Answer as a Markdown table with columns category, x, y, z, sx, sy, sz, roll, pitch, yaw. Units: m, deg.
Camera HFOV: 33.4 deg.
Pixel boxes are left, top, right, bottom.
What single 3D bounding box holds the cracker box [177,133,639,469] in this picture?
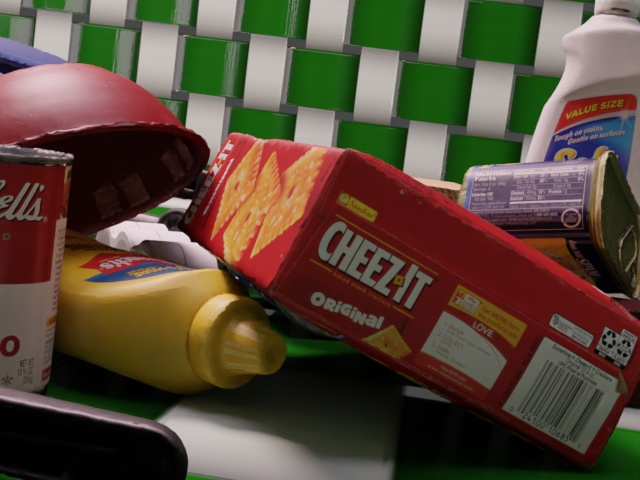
| category | x | y | z | sx | sy | sz | roll | pitch | yaw |
| --- | --- | --- | --- | --- | --- | --- | --- | --- | --- |
| cracker box | 0.032 | 0.015 | 0.514 | 0.164 | 0.072 | 0.214 | 30 | -1 | -18 |

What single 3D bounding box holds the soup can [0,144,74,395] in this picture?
| category | x | y | z | sx | sy | sz | roll | pitch | yaw |
| --- | --- | --- | --- | --- | --- | --- | --- | --- | --- |
| soup can | -0.142 | 0.011 | 0.446 | 0.068 | 0.102 | 0.068 | 7 | 6 | -1 |

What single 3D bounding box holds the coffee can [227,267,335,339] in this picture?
| category | x | y | z | sx | sy | sz | roll | pitch | yaw |
| --- | --- | --- | --- | --- | --- | --- | --- | --- | --- |
| coffee can | -0.005 | 0.001 | 0.711 | 0.102 | 0.103 | 0.140 | 5 | 6 | -18 |

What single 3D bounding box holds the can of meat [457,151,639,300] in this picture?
| category | x | y | z | sx | sy | sz | roll | pitch | yaw |
| --- | --- | --- | --- | --- | --- | --- | --- | --- | --- |
| can of meat | 0.135 | -0.006 | 0.619 | 0.084 | 0.057 | 0.102 | -2 | -27 | 29 |

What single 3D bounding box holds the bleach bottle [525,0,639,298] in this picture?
| category | x | y | z | sx | sy | sz | roll | pitch | yaw |
| --- | --- | --- | --- | --- | --- | --- | --- | --- | --- |
| bleach bottle | 0.192 | -0.058 | 0.784 | 0.103 | 0.251 | 0.068 | 10 | 6 | 22 |

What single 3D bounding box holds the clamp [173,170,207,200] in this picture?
| category | x | y | z | sx | sy | sz | roll | pitch | yaw |
| --- | --- | --- | --- | --- | --- | --- | --- | --- | --- |
| clamp | -0.034 | -0.029 | 0.851 | 0.171 | 0.039 | 0.120 | 10 | -3 | -29 |

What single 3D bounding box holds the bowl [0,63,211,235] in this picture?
| category | x | y | z | sx | sy | sz | roll | pitch | yaw |
| --- | --- | --- | --- | --- | --- | --- | --- | --- | --- |
| bowl | -0.142 | -0.047 | 0.560 | 0.162 | 0.055 | 0.162 | -18 | -13 | -5 |

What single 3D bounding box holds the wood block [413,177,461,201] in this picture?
| category | x | y | z | sx | sy | sz | roll | pitch | yaw |
| --- | --- | --- | --- | --- | --- | --- | --- | --- | --- |
| wood block | 0.096 | -0.014 | 1.039 | 0.091 | 0.090 | 0.206 | 7 | 5 | 0 |

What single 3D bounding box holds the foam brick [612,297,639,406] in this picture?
| category | x | y | z | sx | sy | sz | roll | pitch | yaw |
| --- | --- | --- | --- | --- | --- | --- | --- | --- | --- |
| foam brick | 0.159 | 0.059 | 0.591 | 0.078 | 0.053 | 0.051 | 8 | 6 | 5 |

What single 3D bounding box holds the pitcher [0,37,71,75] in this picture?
| category | x | y | z | sx | sy | sz | roll | pitch | yaw |
| --- | --- | --- | --- | --- | --- | --- | --- | --- | --- |
| pitcher | -0.285 | -0.082 | 0.719 | 0.242 | 0.149 | 0.145 | 18 | 1 | -33 |

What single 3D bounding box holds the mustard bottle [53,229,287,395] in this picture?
| category | x | y | z | sx | sy | sz | roll | pitch | yaw |
| --- | --- | --- | --- | --- | --- | --- | --- | --- | --- |
| mustard bottle | -0.091 | 0.033 | 0.512 | 0.192 | 0.058 | 0.096 | 12 | 6 | 41 |

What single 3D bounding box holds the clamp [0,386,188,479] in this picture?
| category | x | y | z | sx | sy | sz | roll | pitch | yaw |
| --- | --- | --- | --- | --- | --- | --- | --- | --- | --- |
| clamp | -0.150 | 0.053 | 0.353 | 0.164 | 0.036 | 0.210 | 5 | 6 | -31 |
